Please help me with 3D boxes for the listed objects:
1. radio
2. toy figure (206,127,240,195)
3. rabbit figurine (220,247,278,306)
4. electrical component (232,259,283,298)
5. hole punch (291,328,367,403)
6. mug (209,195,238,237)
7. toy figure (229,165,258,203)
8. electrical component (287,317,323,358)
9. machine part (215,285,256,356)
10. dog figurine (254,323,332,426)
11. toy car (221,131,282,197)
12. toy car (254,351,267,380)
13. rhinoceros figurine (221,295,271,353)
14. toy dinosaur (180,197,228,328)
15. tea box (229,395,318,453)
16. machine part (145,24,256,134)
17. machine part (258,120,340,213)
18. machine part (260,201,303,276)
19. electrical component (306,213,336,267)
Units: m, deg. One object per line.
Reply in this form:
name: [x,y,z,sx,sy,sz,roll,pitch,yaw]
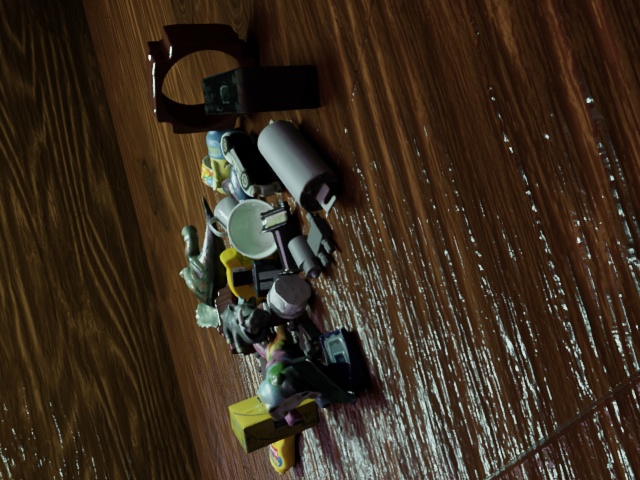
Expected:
radio: [-0.113,-0.253,0.923,0.230,0.131,0.073,19,117,60]
toy figure: [-0.211,-0.189,1.217,0.089,0.082,0.179,-114,13,-64]
rabbit figurine: [-0.150,0.070,1.214,0.173,0.122,0.162,-129,23,-66]
electrical component: [-0.119,0.076,1.104,0.048,0.119,0.074,-143,51,-72]
hole punch: [0.027,0.222,0.946,0.116,0.092,0.142,47,150,-4]
mug: [-0.191,-0.039,1.227,0.107,0.109,0.080,45,142,32]
toy figure: [-0.157,-0.091,1.174,0.064,0.058,0.154,-9,93,31]
electrical component: [-0.029,0.195,1.071,0.102,0.045,0.078,51,143,43]
machine part: [-0.187,0.189,1.278,0.179,0.056,0.179,-23,-90,-78]
dog figurine: [-0.079,0.255,1.093,0.219,0.108,0.191,56,-176,38]
toy car: [-0.143,-0.155,1.100,0.202,0.073,0.056,58,145,34]
toy car: [-0.113,0.313,1.262,0.202,0.053,0.089,97,148,-60]
rhinoceros figurine: [-0.148,0.166,1.094,0.190,0.073,0.112,-10,90,66]
toy dinosaur: [-0.273,0.088,1.345,0.192,0.131,0.404,58,158,28]
tea box: [-0.100,0.378,1.160,0.098,0.170,0.068,25,126,57]
machine part: [-0.236,-0.316,1.060,0.087,0.201,0.200,60,151,35]
machine part: [-0.038,-0.125,0.896,0.243,0.079,0.079,54,146,37]
machine part: [-0.070,0.002,1.040,0.084,0.039,0.139,-22,84,29]
electrical component: [-0.002,-0.003,0.946,0.094,0.021,0.063,58,150,32]
